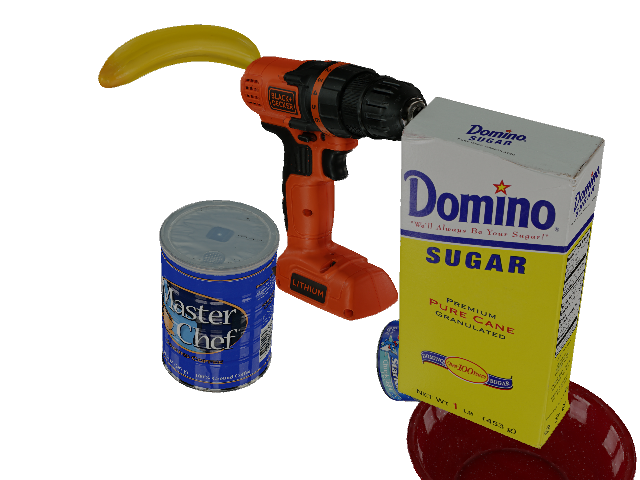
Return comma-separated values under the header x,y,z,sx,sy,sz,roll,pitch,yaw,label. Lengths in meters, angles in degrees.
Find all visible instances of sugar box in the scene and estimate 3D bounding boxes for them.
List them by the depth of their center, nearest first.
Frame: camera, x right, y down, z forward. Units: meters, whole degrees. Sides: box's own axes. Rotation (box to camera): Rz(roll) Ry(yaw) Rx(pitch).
x,y,z,sx,sy,sz,roll,pitch,yaw,label
0.089,0.020,0.560,0.093,0.176,0.048,18,42,28,sugar box

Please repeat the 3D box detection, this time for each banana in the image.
x,y,z,sx,sy,sz,roll,pitch,yaw,label
-0.138,-0.188,1.080,0.197,0.070,0.037,-9,-39,-31,banana

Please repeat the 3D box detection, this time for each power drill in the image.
x,y,z,sx,sy,sz,roll,pitch,yaw,label
0.014,-0.040,0.789,0.057,0.188,0.185,-18,24,-33,power drill

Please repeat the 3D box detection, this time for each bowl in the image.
x,y,z,sx,sy,sz,roll,pitch,yaw,label
0.143,0.164,0.776,0.162,0.055,0.162,-1,35,0,bowl

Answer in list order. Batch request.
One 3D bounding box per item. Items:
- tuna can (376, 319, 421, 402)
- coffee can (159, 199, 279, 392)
x,y,z,sx,sy,sz,roll,pitch,yaw,label
0.092,0.124,1.104,0.034,0.086,0.086,-3,-2,32,tuna can
-0.091,0.050,0.952,0.103,0.140,0.103,3,36,-3,coffee can
